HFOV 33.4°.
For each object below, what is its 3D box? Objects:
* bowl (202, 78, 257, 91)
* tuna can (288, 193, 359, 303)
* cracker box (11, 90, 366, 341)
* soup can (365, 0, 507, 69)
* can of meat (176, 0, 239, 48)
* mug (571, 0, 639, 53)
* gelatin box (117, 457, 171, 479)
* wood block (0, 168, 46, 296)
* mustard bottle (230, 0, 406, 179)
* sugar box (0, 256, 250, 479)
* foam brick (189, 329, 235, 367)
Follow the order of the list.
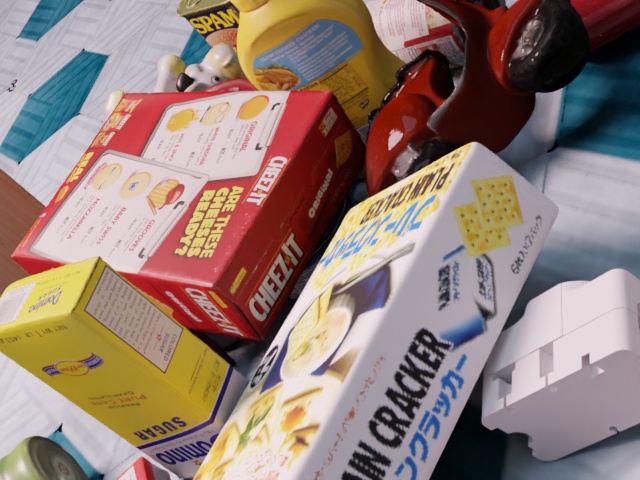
[{"bbox_3d":[-0.096,-0.059,0.901,0.162,0.055,0.162,-29,36,23],"label":"bowl"},{"bbox_3d":[-0.005,0.001,0.753,0.086,0.033,0.086,-31,33,23],"label":"tuna can"},{"bbox_3d":[-0.093,-0.024,0.751,0.214,0.072,0.164,6,57,40],"label":"cracker box"},{"bbox_3d":[0.081,-0.159,0.805,0.102,0.068,0.068,-7,48,46],"label":"soup can"},{"bbox_3d":[-0.073,-0.212,1.019,0.102,0.083,0.057,-1,53,48],"label":"can of meat"},{"bbox_3d":[0.182,-0.176,0.700,0.082,0.093,0.117,-28,20,32],"label":"mug"},{"bbox_3d":[-0.127,0.194,0.676,0.089,0.030,0.073,-45,32,8],"label":"gelatin box"},{"bbox_3d":[-0.260,0.007,0.869,0.090,0.206,0.090,12,63,53],"label":"wood block"},{"bbox_3d":[-0.001,-0.128,0.746,0.096,0.191,0.058,-26,37,27],"label":"mustard bottle"},{"bbox_3d":[-0.106,0.084,0.641,0.094,0.176,0.048,-15,41,40],"label":"sugar box"},{"bbox_3d":[-0.109,0.097,0.745,0.078,0.053,0.051,-15,43,37],"label":"foam brick"}]
